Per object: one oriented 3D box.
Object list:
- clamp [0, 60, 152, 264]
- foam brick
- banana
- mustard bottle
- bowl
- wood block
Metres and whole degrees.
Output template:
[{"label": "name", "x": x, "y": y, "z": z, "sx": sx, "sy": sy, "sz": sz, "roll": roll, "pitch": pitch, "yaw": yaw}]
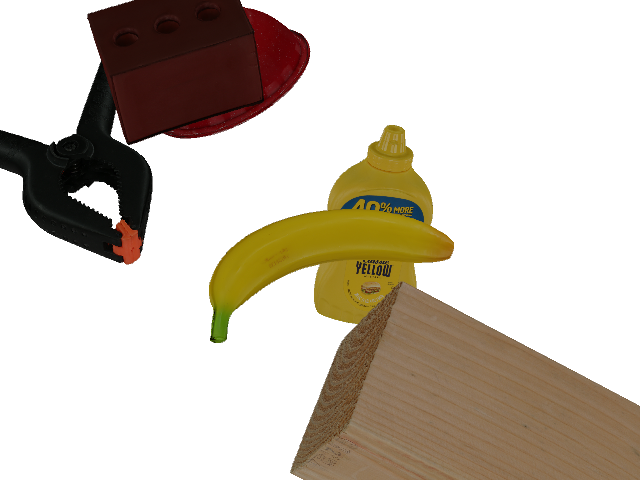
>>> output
[{"label": "clamp", "x": -0.180, "y": -0.065, "z": 0.802, "sx": 0.164, "sy": 0.036, "sz": 0.210, "roll": -31, "pitch": 56, "yaw": -26}, {"label": "foam brick", "x": -0.075, "y": -0.095, "z": 0.559, "sx": 0.078, "sy": 0.053, "sz": 0.051, "roll": -19, "pitch": -35, "yaw": -8}, {"label": "banana", "x": -0.001, "y": 0.012, "z": 0.756, "sx": 0.197, "sy": 0.069, "sz": 0.037, "roll": -20, "pitch": -12, "yaw": -21}, {"label": "mustard bottle", "x": 0.053, "y": -0.015, "z": 0.982, "sx": 0.096, "sy": 0.192, "sz": 0.058, "roll": 6, "pitch": 28, "yaw": -5}, {"label": "bowl", "x": -0.094, "y": -0.165, "z": 0.973, "sx": 0.162, "sy": 0.055, "sz": 0.162, "roll": -18, "pitch": 38, "yaw": 15}, {"label": "wood block", "x": 0.102, "y": 0.120, "z": 0.569, "sx": 0.206, "sy": 0.090, "sz": 0.090, "roll": 28, "pitch": -34, "yaw": -7}]
